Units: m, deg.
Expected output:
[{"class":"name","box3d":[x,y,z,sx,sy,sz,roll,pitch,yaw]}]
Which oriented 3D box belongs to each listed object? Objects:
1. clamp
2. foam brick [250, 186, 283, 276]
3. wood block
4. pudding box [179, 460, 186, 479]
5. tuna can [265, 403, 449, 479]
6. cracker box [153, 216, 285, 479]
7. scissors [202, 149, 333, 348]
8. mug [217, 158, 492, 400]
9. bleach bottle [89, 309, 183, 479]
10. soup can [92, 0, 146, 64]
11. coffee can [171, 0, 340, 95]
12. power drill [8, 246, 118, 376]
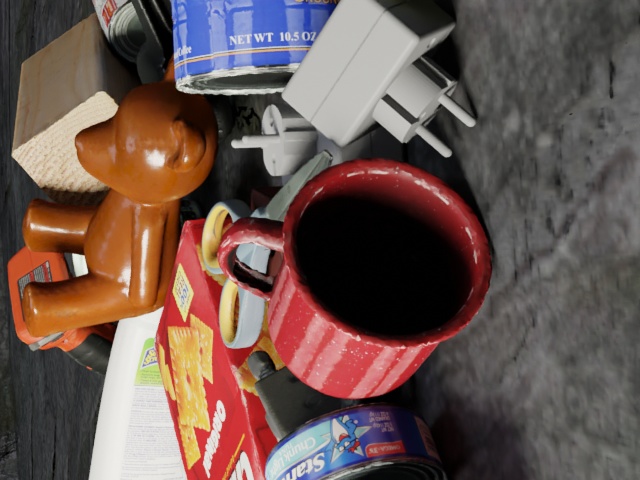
[{"class":"clamp","box3d":[-0.103,-0.133,0.772,0.164,0.036,0.210,49,158,7]},{"class":"foam brick","box3d":[-0.004,0.001,0.596,0.078,0.051,0.053,-152,61,-65]},{"class":"wood block","box3d":[-0.192,-0.104,0.898,0.090,0.090,0.206,53,-173,-30]},{"class":"pudding box","box3d":[-0.075,0.190,0.828,0.114,0.039,0.090,120,141,-52]},{"class":"tuna can","box3d":[0.017,0.115,0.520,0.086,0.086,0.034,111,149,-47]},{"class":"cracker box","box3d":[-0.049,0.115,0.703,0.164,0.072,0.214,112,146,-49]},{"class":"scissors","box3d":[-0.029,0.012,0.567,0.202,0.016,0.096,172,93,-69]},{"class":"mug","box3d":[0.010,0.020,0.489,0.082,0.117,0.093,113,169,-58]},{"class":"bleach bottle","box3d":[-0.126,0.113,0.885,0.068,0.102,0.251,46,127,54]},{"class":"soup can","box3d":[-0.161,-0.206,0.928,0.102,0.068,0.069,-118,32,-44]},{"class":"coffee can","box3d":[-0.030,-0.152,0.564,0.103,0.102,0.140,-178,84,-68]},{"class":"power drill","box3d":[-0.201,0.075,0.973,0.187,0.057,0.184,47,-169,-45]}]
